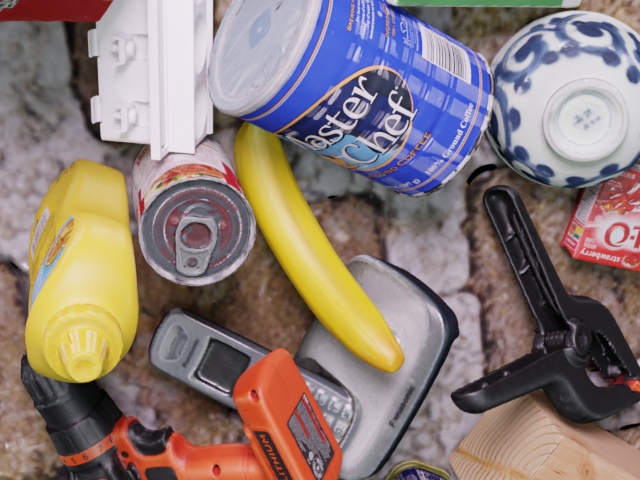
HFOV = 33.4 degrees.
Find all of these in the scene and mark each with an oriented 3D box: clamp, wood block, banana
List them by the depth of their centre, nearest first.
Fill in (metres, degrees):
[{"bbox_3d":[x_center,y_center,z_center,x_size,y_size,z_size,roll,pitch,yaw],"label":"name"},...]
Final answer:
[{"bbox_3d":[-0.009,0.001,0.682,0.037,0.070,0.198,-28,84,-14],"label":"banana"},{"bbox_3d":[0.171,0.064,0.766,0.209,0.036,0.164,25,65,-39],"label":"clamp"},{"bbox_3d":[0.216,0.205,0.831,0.205,0.091,0.090,31,103,-23],"label":"wood block"}]

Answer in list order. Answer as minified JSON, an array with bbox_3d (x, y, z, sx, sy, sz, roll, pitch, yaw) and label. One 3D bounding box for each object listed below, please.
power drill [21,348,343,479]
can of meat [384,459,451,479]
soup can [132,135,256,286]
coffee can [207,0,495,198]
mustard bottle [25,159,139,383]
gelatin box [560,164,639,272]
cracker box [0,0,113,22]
[{"bbox_3d":[-0.093,0.129,0.710,0.188,0.057,0.184,-16,113,29],"label":"power drill"},{"bbox_3d":[0.071,0.235,0.815,0.057,0.084,0.102,24,106,-21],"label":"can of meat"},{"bbox_3d":[-0.081,-0.023,0.658,0.068,0.102,0.068,-5,114,-11],"label":"soup can"},{"bbox_3d":[0.019,-0.097,0.636,0.140,0.103,0.103,22,106,-32],"label":"coffee can"},{"bbox_3d":[-0.138,0.027,0.617,0.058,0.192,0.096,19,107,-20],"label":"mustard bottle"},{"bbox_3d":[0.229,-0.016,0.773,0.089,0.030,0.073,12,110,-17],"label":"gelatin box"},{"bbox_3d":[-0.196,-0.187,0.494,0.213,0.164,0.072,36,103,-2],"label":"cracker box"}]
